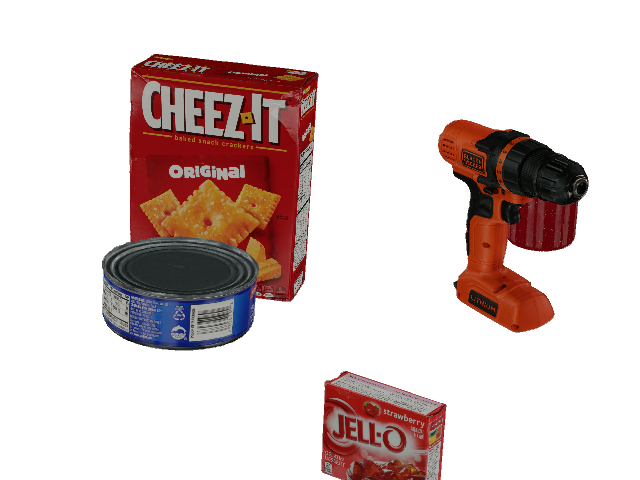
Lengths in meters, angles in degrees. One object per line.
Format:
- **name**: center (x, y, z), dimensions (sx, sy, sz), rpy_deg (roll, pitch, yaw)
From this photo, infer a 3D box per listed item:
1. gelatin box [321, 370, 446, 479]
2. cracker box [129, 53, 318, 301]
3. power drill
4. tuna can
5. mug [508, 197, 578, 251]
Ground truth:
- **gelatin box**: center (0.043, 0.141, 0.759), dimensions (0.089, 0.073, 0.030), rpy_deg (14, 21, 33)
- **cracker box**: center (-0.094, -0.057, 1.007), dimensions (0.164, 0.214, 0.072), rpy_deg (8, 23, 10)
- **power drill**: center (0.183, -0.012, 1.010), dimensions (0.057, 0.188, 0.185), rpy_deg (-16, 26, -25)
- **tuna can**: center (-0.078, 0.028, 0.591), dimensions (0.086, 0.034, 0.086), rpy_deg (5, 20, -2)
- **mug**: center (0.264, -0.043, 1.242), dimensions (0.093, 0.081, 0.117), rpy_deg (21, 34, 39)
